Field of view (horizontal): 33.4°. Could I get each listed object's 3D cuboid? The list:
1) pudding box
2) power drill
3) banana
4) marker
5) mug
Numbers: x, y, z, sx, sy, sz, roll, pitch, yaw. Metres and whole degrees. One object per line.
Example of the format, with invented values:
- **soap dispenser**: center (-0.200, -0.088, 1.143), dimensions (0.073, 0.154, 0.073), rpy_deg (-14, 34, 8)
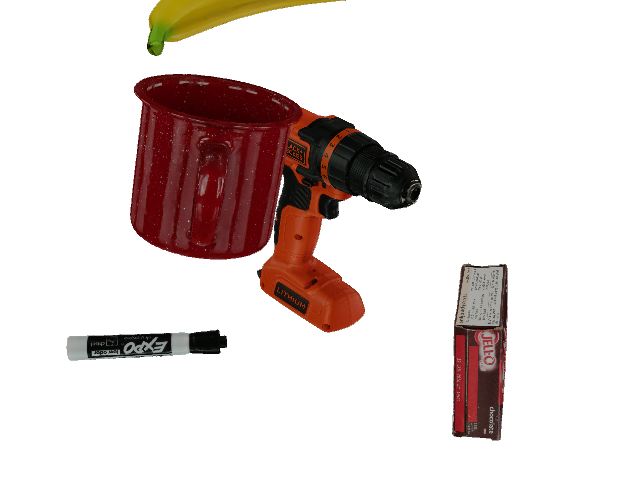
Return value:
- **pudding box**: center (0.118, 0.078, 0.782), dimensions (0.039, 0.090, 0.113), rpy_deg (2, 22, 8)
- **power drill**: center (0.008, -0.016, 0.937), dimensions (0.057, 0.188, 0.185), rpy_deg (-20, 39, -37)
- **banana**: center (-0.040, -0.169, 0.742), dimensions (0.197, 0.070, 0.037), rpy_deg (-22, -36, -20)
- **marker**: center (-0.132, 0.080, 0.818), dimensions (0.121, 0.020, 0.020), rpy_deg (-2, 0, -2)
- **mug**: center (-0.061, -0.036, 0.587), dimensions (0.093, 0.081, 0.117), rpy_deg (7, 22, -10)
